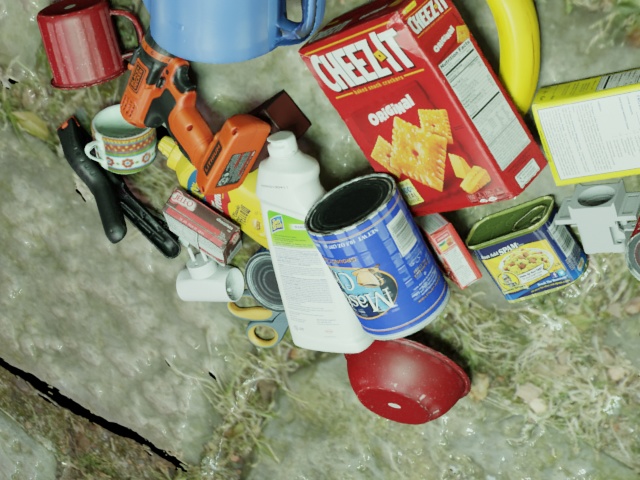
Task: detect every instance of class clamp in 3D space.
[{"bbox_3d":[-0.253,-0.061,1.301,0.036,0.164,0.210,-39,67,8],"label":"clamp"}]

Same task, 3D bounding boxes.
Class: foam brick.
[{"bbox_3d":[-0.060,-0.120,1.177,0.078,0.051,0.053,-29,106,42],"label":"foam brick"}]

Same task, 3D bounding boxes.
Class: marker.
[{"bbox_3d":[-0.214,-0.028,1.359,0.121,0.020,0.020,30,134,7],"label":"marker"}]

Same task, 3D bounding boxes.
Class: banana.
[{"bbox_3d":[0.177,-0.177,1.010,0.070,0.037,0.198,19,133,43],"label":"banana"}]

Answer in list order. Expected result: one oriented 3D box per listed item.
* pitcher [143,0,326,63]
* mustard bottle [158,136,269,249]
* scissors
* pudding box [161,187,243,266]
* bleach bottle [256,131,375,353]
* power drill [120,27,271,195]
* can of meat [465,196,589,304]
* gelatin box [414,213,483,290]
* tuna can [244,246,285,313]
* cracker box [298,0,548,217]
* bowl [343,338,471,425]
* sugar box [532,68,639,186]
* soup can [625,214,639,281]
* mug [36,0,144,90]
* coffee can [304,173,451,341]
[{"bbox_3d":[-0.081,-0.288,0.954,0.149,0.145,0.243,-11,134,-17],"label":"pitcher"},{"bbox_3d":[-0.105,-0.064,1.241,0.191,0.058,0.096,33,147,5],"label":"mustard bottle"},{"bbox_3d":[-0.028,0.107,1.357,0.202,0.016,0.096,8,127,25],"label":"scissors"},{"bbox_3d":[-0.140,-0.014,1.277,0.090,0.039,0.113,34,167,4],"label":"pudding box"},{"bbox_3d":[-0.008,0.001,1.158,0.103,0.068,0.251,2,121,28],"label":"bleach bottle"},{"bbox_3d":[-0.134,-0.155,1.150,0.188,0.057,0.185,50,132,24],"label":"power drill"},{"bbox_3d":[0.217,0.012,1.115,0.102,0.057,0.084,-21,113,39],"label":"can of meat"},{"bbox_3d":[0.132,0.006,1.142,0.030,0.089,0.073,-33,111,-1],"label":"gelatin box"},{"bbox_3d":[-0.049,0.045,1.301,0.086,0.033,0.086,13,120,23],"label":"tuna can"},{"bbox_3d":[0.096,-0.129,1.038,0.164,0.072,0.213,-8,122,55],"label":"cracker box"},{"bbox_3d":[0.096,0.176,1.276,0.162,0.055,0.162,17,151,9],"label":"bowl"},{"bbox_3d":[0.293,-0.109,0.986,0.176,0.048,0.093,-8,120,30],"label":"sugar box"},{"bbox_3d":[0.330,-0.010,1.000,0.069,0.102,0.068,16,130,19],"label":"soup can"},{"bbox_3d":[-0.255,-0.225,1.192,0.117,0.093,0.081,-9,117,5],"label":"mug"},{"bbox_3d":[0.060,0.017,1.095,0.103,0.102,0.140,-10,121,35],"label":"coffee can"}]
